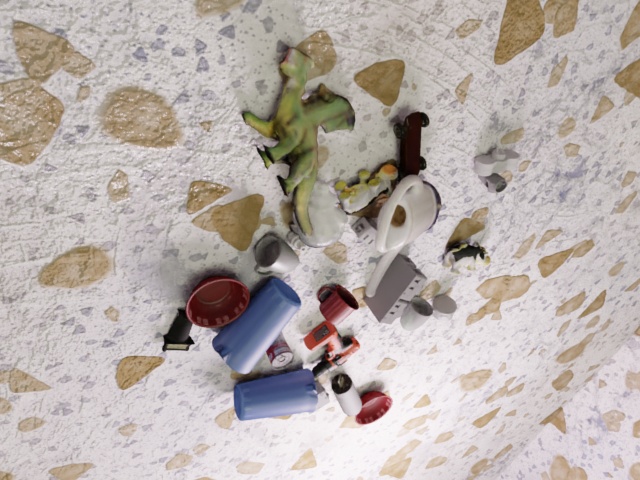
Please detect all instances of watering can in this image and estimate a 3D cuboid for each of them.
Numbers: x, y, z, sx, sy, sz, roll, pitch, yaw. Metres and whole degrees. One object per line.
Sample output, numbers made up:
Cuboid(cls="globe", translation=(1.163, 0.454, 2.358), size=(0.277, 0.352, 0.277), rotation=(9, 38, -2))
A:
Cuboid(cls="watering can", translation=(0.210, -0.023, 1.346), size=(0.227, 0.105, 0.340), rotation=(-25, 137, -44))

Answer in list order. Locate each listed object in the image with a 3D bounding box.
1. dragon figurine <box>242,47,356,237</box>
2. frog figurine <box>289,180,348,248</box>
Cuboid(cls="dragon figurine", translation=(-0.015, -0.216, 1.111), size=(0.244, 0.124, 0.401), rotation=(-36, 130, -13))
Cuboid(cls="frog figurine", translation=(0.004, -0.062, 1.237), size=(0.137, 0.126, 0.156), rotation=(10, 133, -13))
